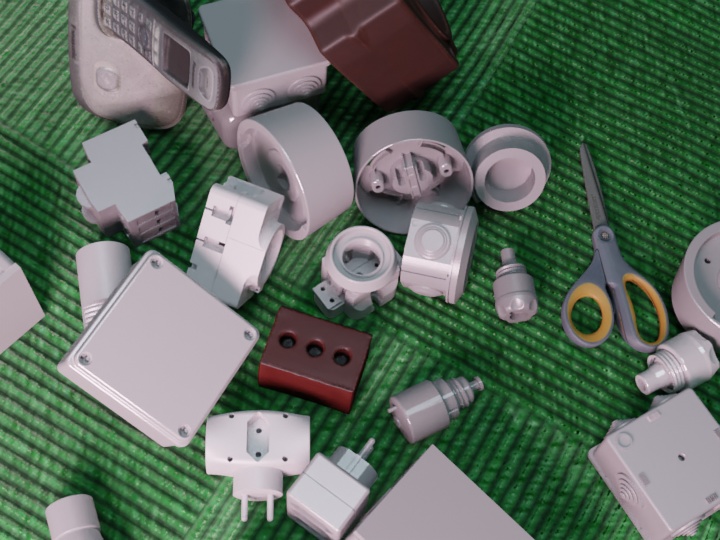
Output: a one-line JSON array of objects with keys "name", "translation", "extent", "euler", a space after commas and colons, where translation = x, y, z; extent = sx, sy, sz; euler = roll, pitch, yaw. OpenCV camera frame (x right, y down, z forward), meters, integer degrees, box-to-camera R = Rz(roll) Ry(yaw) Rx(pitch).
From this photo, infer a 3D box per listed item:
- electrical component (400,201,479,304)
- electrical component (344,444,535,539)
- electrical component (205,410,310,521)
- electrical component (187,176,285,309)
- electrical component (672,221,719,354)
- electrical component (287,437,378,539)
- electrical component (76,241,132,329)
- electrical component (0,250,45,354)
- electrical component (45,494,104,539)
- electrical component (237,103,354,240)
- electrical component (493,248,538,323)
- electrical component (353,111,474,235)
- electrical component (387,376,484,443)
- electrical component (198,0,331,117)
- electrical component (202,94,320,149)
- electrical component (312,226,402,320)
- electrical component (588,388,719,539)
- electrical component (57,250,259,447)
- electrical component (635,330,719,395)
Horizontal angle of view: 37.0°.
[{"name": "electrical component", "translation": [0.065, -0.016, 0.873], "extent": [0.051, 0.080, 0.080], "euler": [12, 63, 9]}, {"name": "electrical component", "translation": [0.070, 0.212, 0.755], "extent": [0.150, 0.061, 0.089], "euler": [43, 58, 7]}, {"name": "electrical component", "translation": [-0.076, 0.148, 0.802], "extent": [0.077, 0.043, 0.079], "euler": [0, 64, -3]}, {"name": "electrical component", "translation": [-0.096, -0.021, 0.857], "extent": [0.056, 0.050, 0.089], "euler": [21, 108, 7]}, {"name": "electrical component", "translation": [0.309, 0.019, 0.880], "extent": [0.108, 0.060, 0.108], "euler": [1, 64, -3]}, {"name": "electrical component", "translation": [-0.013, 0.156, 0.789], "extent": [0.047, 0.065, 0.076], "euler": [34, 67, 13]}, {"name": "electrical component", "translation": [-0.200, 0.023, 0.857], "extent": [0.043, 0.043, 0.081], "euler": [-10, 65, -8]}, {"name": "electrical component", "translation": [-0.325, 0.047, 0.811], "extent": [0.062, 0.089, 0.150], "euler": [40, 68, 15]}, {"name": "electrical component", "translation": [-0.203, 0.195, 0.773], "extent": [0.044, 0.044, 0.065], "euler": [-18, 61, -12]}, {"name": "electrical component", "translation": [-0.048, -0.086, 0.887], "extent": [0.060, 0.108, 0.108], "euler": [-29, 69, -22]}, {"name": "electrical component", "translation": [0.126, 0.011, 0.888], "extent": [0.035, 0.035, 0.061], "euler": [-3, 62, -5]}, {"name": "electrical component", "translation": [0.042, -0.083, 0.897], "extent": [0.099, 0.099, 0.064], "euler": [-6, 58, -6]}, {"name": "electrical component", "translation": [0.059, 0.103, 0.834], "extent": [0.078, 0.040, 0.040], "euler": [-23, 67, -14]}, {"name": "electrical component", "translation": [-0.080, -0.183, 0.901], "extent": [0.100, 0.048, 0.099], "euler": [-18, 66, -12]}, {"name": "electrical component", "translation": [-0.085, -0.150, 0.943], "extent": [0.095, 0.053, 0.059], "euler": [-26, 68, -15]}, {"name": "electrical component", "translation": [0.000, 0.000, 0.873], "extent": [0.078, 0.057, 0.058], "euler": [-32, 70, -18]}, {"name": "electrical component", "translation": [0.238, 0.149, 0.818], "extent": [0.100, 0.048, 0.099], "euler": [-27, 68, -15]}, {"name": "electrical component", "translation": [-0.151, 0.061, 0.813], "extent": [0.109, 0.056, 0.108], "euler": [39, 65, -14]}, {"name": "electrical component", "translation": [0.250, 0.078, 0.857], "extent": [0.062, 0.043, 0.043], "euler": [-25, 68, -14]}]
